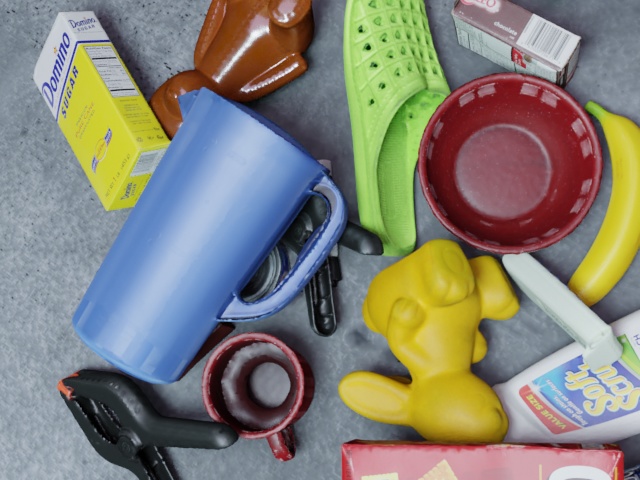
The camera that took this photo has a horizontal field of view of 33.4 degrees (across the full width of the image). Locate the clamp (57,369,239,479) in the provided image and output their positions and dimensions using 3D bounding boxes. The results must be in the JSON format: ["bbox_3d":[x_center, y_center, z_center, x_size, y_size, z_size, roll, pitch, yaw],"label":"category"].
[{"bbox_3d":[-0.159,0.178,0.976,0.210,0.036,0.165,39,128,21],"label":"clamp"}]

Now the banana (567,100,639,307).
[{"bbox_3d":[0.261,-0.026,0.952,0.070,0.037,0.198,4,80,35],"label":"banana"}]

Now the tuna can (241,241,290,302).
[{"bbox_3d":[-0.073,0.027,1.011,0.086,0.033,0.086,-2,82,12],"label":"tuna can"}]

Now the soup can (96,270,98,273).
[{"bbox_3d":[-0.157,0.007,1.013,0.068,0.068,0.102,34,91,14],"label":"soup can"}]

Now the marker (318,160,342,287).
[{"bbox_3d":[0.006,-0.015,1.008,0.020,0.020,0.121,-6,81,10],"label":"marker"}]

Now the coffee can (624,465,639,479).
[{"bbox_3d":[0.280,0.233,0.876,0.140,0.102,0.103,-23,78,8],"label":"coffee can"}]

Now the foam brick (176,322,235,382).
[{"bbox_3d":[-0.129,0.088,1.005,0.078,0.051,0.053,-43,77,3],"label":"foam brick"}]

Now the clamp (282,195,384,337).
[{"bbox_3d":[-0.006,0.001,0.977,0.120,0.039,0.172,-63,40,27],"label":"clamp"}]

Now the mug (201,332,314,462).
[{"bbox_3d":[-0.047,0.143,0.965,0.093,0.081,0.117,-25,78,7],"label":"mug"}]

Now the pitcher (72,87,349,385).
[{"bbox_3d":[-0.099,0.005,0.920,0.243,0.144,0.149,-57,33,3],"label":"pitcher"}]

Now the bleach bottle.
[{"bbox_3d":[0.234,0.139,0.919,0.251,0.068,0.102,-29,72,8],"label":"bleach bottle"}]

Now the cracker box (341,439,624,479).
[{"bbox_3d":[0.124,0.238,0.818,0.214,0.072,0.164,-1,83,13],"label":"cracker box"}]

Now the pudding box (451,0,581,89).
[{"bbox_3d":[0.176,-0.180,0.960,0.113,0.090,0.039,33,91,13],"label":"pudding box"}]

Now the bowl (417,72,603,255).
[{"bbox_3d":[0.167,-0.065,0.957,0.162,0.055,0.162,0,85,3],"label":"bowl"}]

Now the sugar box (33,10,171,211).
[{"bbox_3d":[-0.211,-0.125,1.020,0.176,0.048,0.093,55,133,20],"label":"sugar box"}]
